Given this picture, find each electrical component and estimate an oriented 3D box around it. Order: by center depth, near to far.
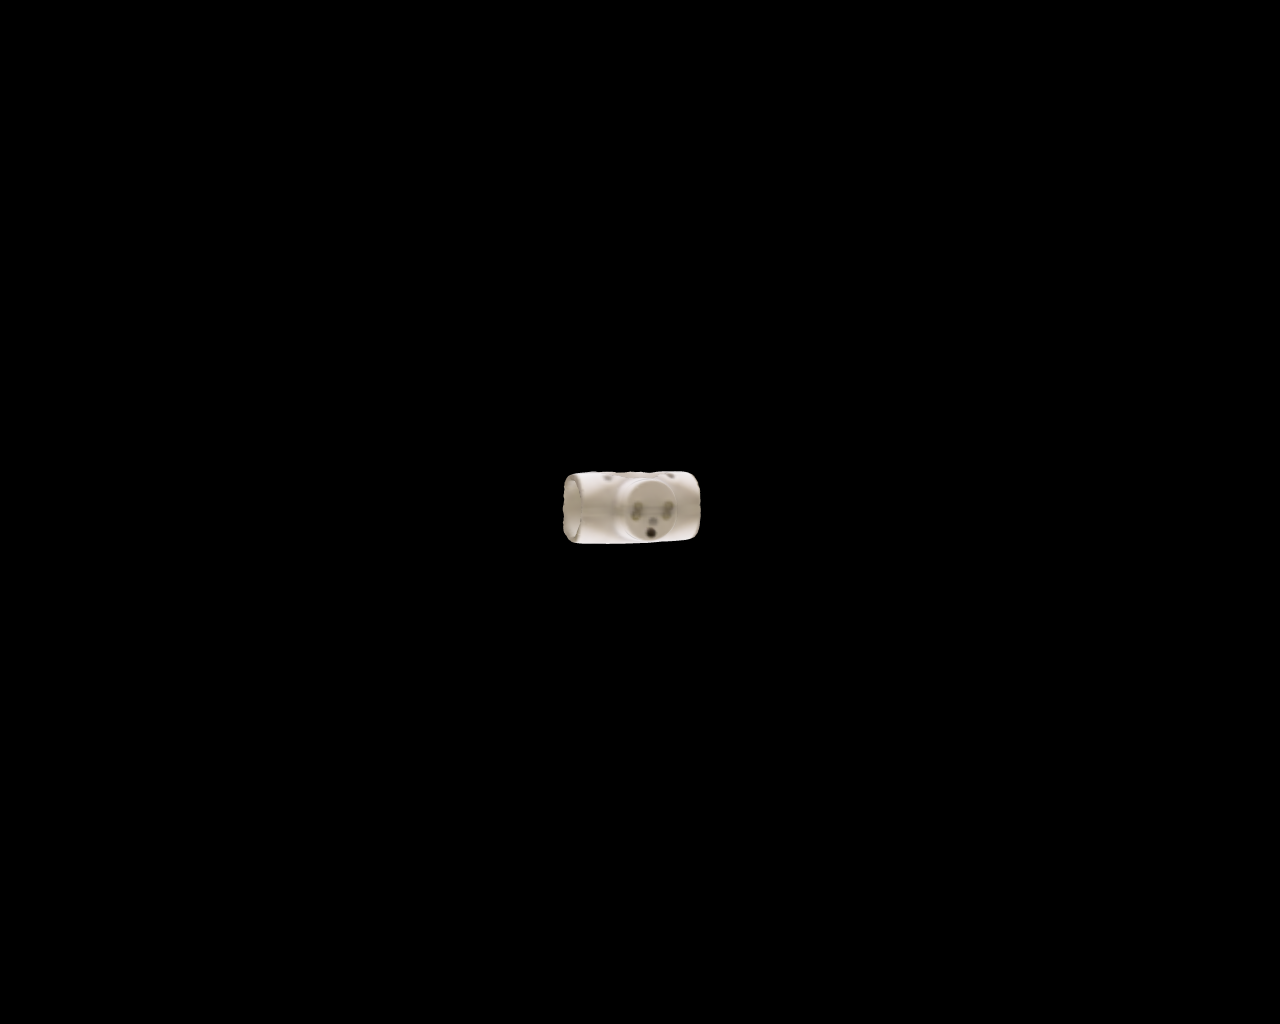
[{"bbox_3d":[0.001,-0.003,0.650,0.077,0.044,0.079,-1,4,-20],"label":"electrical component"}]
